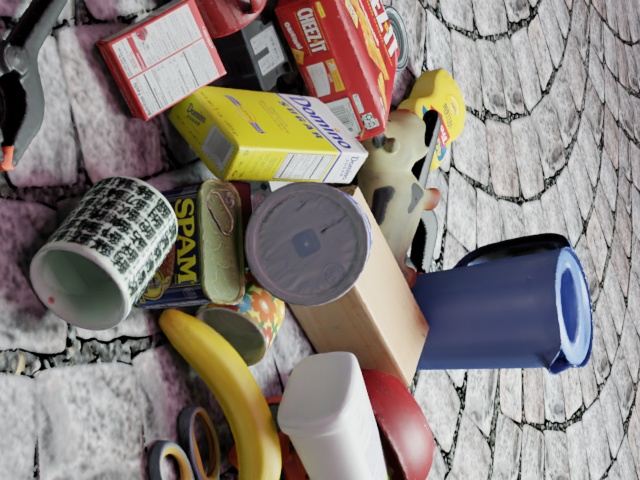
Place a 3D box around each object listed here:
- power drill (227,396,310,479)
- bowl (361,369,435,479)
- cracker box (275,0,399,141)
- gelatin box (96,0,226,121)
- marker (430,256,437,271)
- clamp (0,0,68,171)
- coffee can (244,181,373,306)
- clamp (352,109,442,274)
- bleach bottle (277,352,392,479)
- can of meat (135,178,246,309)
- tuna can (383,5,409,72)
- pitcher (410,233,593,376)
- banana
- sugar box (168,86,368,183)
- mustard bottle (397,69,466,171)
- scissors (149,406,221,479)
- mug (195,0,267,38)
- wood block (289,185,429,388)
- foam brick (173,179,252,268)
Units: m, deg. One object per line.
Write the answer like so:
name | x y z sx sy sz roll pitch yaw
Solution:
power drill | -0.025 0.257 1.009 0.184 0.057 0.187 -56 133 -55
bowl | 0.069 0.190 1.086 0.055 0.162 0.162 -27 112 -16
cracker box | 0.026 -0.222 1.152 0.213 0.072 0.164 -76 147 -57
gelatin box | -0.134 -0.154 0.903 0.089 0.030 0.073 -34 117 -21
marker | 0.142 0.036 1.390 0.020 0.020 0.121 -25 105 -59
clamp | -0.223 -0.132 0.770 0.120 0.039 0.171 -1 89 -54
coffee can | -0.006 0.001 0.939 0.140 0.103 0.103 -24 105 -85
clamp | 0.105 -0.046 1.286 0.164 0.036 0.210 -32 117 -29
bleach bottle | 0.034 0.229 0.995 0.102 0.068 0.251 -71 147 -55
can of meat | -0.113 0.006 0.883 0.057 0.084 0.102 9 75 -59
tuna can | 0.079 -0.249 1.332 0.086 0.034 0.086 20 66 -58
pitcher | 0.181 0.079 1.220 0.149 0.243 0.145 -15 96 -60
banana | -0.077 0.145 0.916 0.069 0.037 0.198 -17 85 -45
sugar box | -0.044 -0.097 0.990 0.175 0.048 0.093 -6 47 -47
mustard bottle | 0.133 -0.142 1.378 0.191 0.058 0.096 -54 130 -50
scissors | -0.103 0.245 0.914 0.096 0.016 0.202 -10 92 -59
mug | -0.091 -0.234 0.957 0.093 0.117 0.081 -46 134 -17
wood block | 0.028 0.054 1.114 0.206 0.090 0.090 61 36 -33
foam brick | -0.093 -0.011 0.954 0.051 0.053 0.078 -1 83 -61
